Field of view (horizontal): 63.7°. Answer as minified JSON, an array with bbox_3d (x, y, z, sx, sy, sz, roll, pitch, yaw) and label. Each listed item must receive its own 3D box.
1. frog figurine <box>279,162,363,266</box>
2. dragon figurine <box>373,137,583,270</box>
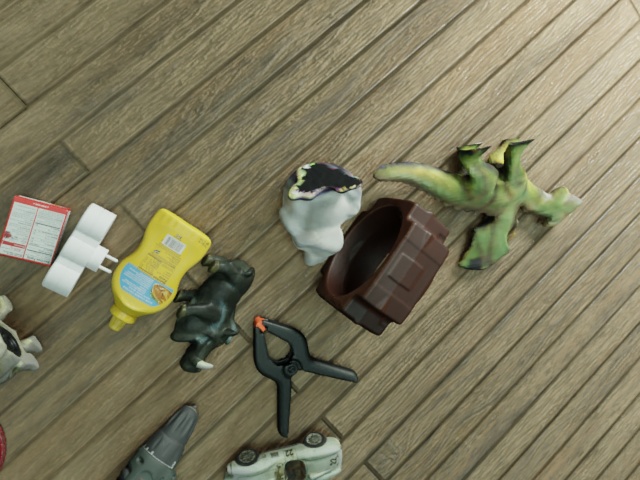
[{"bbox_3d":[0.003,-0.043,0.849,0.138,0.125,0.155,-23,137,-21],"label":"frog figurine"},{"bbox_3d":[0.290,-0.056,0.922,0.412,0.123,0.240,-13,106,-14],"label":"dragon figurine"}]
